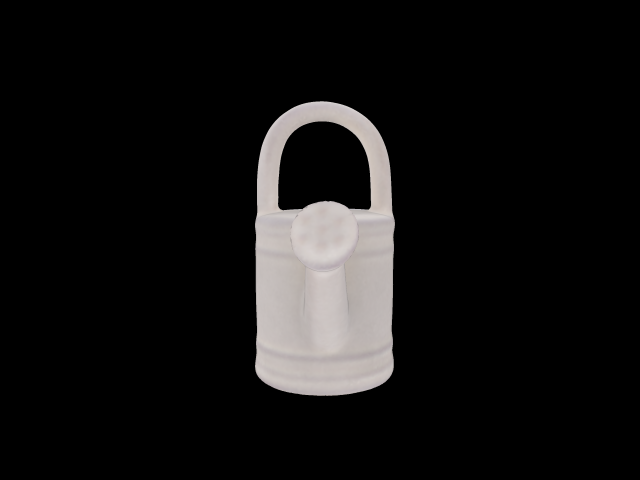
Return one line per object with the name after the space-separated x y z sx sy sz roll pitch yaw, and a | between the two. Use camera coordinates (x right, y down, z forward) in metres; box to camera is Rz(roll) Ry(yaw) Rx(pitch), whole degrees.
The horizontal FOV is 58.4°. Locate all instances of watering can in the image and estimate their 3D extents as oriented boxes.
0.006 0.001 0.400 0.101 0.194 0.172 -3 8 -21 | watering can
